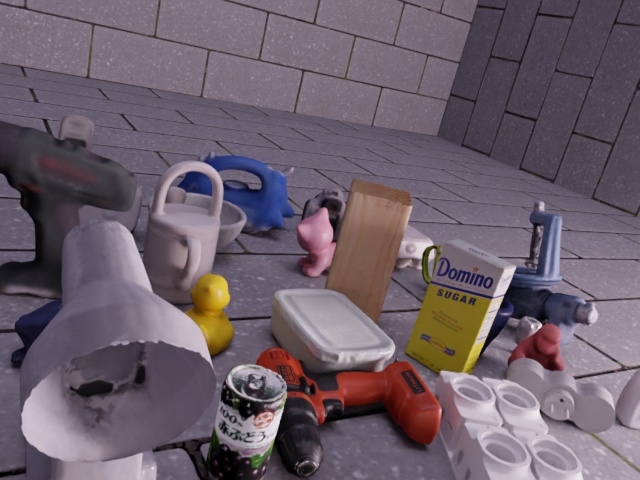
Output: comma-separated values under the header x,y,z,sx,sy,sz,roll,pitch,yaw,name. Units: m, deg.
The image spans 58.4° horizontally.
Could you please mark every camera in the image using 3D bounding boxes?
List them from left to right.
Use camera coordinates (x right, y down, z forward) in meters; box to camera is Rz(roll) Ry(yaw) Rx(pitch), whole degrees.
x,y,z,sx,sy,sz,roll,pitch,yaw,name
0.034,-0.064,1.237,0.143,0.101,0.136,12,19,-7,camera

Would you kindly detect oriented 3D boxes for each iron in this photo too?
x,y,z,sx,sy,sz,roll,pitch,yaw,name
-0.176,-0.110,1.152,0.258,0.141,0.119,16,19,5,iron

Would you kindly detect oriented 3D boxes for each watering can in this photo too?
x,y,z,sx,sy,sz,roll,pitch,yaw,name
-0.195,-0.021,0.805,0.172,0.194,0.101,29,24,37,watering can

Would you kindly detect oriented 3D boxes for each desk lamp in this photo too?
x,y,z,sx,sy,sz,roll,pitch,yaw,name
-0.169,0.105,0.439,0.118,0.213,0.202,2,22,-31,desk lamp

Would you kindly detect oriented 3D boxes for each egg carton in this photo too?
x,y,z,sx,sy,sz,roll,pitch,yaw,name
0.153,0.012,1.157,0.151,0.069,0.107,4,22,-28,egg carton

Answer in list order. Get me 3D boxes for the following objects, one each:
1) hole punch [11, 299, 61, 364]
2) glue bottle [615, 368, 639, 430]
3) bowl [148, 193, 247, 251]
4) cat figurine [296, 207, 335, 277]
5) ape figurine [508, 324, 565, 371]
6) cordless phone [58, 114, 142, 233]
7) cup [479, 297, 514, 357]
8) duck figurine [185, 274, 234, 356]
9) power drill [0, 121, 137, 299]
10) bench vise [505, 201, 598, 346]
x,y,z,sx,sy,sz,roll,pitch,yaw,name
-0.259,0.087,0.614,0.101,0.091,0.109,19,19,13,hole punch
0.460,0.175,0.760,0.078,0.173,0.037,11,19,-8,glue bottle
-0.213,-0.022,0.981,0.167,0.075,0.167,13,19,-4,bowl
0.009,0.004,1.003,0.128,0.118,0.067,7,20,-19,cat figurine
0.313,0.162,0.815,0.077,0.092,0.076,18,19,11,ape figurine
-0.361,-0.101,0.927,0.148,0.185,0.094,8,20,-18,cordless phone
0.227,0.120,0.866,0.092,0.095,0.117,9,20,-15,cup
-0.140,0.086,0.710,0.077,0.086,0.104,13,19,-4,duck figurine
-0.354,-0.038,0.716,0.230,0.208,0.075,7,20,-19,power drill
0.386,0.057,0.968,0.206,0.220,0.122,28,23,35,bench vise
